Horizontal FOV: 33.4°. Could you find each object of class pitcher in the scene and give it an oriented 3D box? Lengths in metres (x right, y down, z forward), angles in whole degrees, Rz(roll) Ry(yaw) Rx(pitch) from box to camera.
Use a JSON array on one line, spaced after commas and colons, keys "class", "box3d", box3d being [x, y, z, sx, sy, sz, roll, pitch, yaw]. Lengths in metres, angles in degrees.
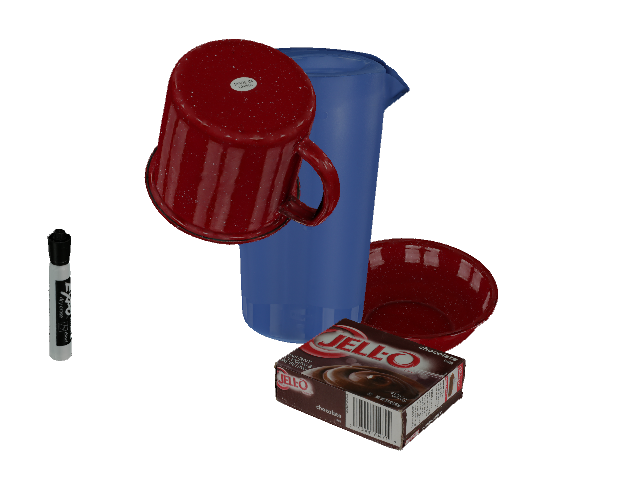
[{"class": "pitcher", "box3d": [-0.024, -0.041, 0.915, 0.144, 0.243, 0.149, -15, 26, -40]}]

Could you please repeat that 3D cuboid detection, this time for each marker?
[{"class": "marker", "box3d": [-0.218, 0.046, 0.893, 0.020, 0.121, 0.020, 5, 27, -3]}]

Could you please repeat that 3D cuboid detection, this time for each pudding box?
[{"class": "pudding box", "box3d": [0.036, 0.102, 0.785, 0.114, 0.039, 0.089, 19, 30, 32]}]

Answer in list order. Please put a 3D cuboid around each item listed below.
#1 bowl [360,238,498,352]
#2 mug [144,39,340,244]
[{"class": "bowl", "box3d": [0.086, 0.063, 1.024, 0.162, 0.055, 0.162, 1, 34, -1]}, {"class": "mug", "box3d": [-0.039, -0.051, 0.600, 0.117, 0.082, 0.093, 36, 52, 13]}]
